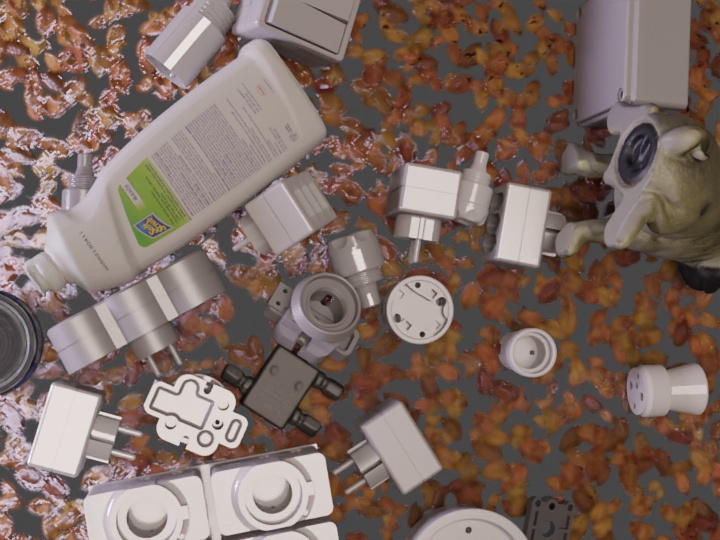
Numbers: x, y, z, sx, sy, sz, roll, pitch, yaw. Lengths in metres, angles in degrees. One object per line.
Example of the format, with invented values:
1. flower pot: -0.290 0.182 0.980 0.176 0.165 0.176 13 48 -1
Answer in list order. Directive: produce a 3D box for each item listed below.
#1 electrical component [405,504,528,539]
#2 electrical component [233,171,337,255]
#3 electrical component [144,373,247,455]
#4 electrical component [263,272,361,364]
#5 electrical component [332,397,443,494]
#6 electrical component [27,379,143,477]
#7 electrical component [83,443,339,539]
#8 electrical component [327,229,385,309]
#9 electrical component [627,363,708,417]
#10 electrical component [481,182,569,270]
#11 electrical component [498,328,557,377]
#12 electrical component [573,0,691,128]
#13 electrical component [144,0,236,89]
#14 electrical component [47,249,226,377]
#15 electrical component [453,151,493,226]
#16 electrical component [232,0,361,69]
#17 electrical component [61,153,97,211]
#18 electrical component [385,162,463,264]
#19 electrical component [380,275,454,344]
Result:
1. electrical component: 0.083 0.243 0.875 0.108 0.060 0.108 0 88 -9
2. electrical component: -0.069 -0.037 0.865 0.077 0.066 0.047 -32 93 20
3. electrical component: -0.130 0.112 0.849 0.078 0.057 0.058 24 84 -7
4. electrical component: -0.033 0.036 0.859 0.078 0.057 0.058 33 60 -6
5. electrical component: 0.015 0.152 0.875 0.077 0.047 0.065 -32 93 -9
6. electrical component: -0.210 0.128 0.841 0.077 0.047 0.065 17 85 -8
7. electrical component: -0.114 0.209 0.846 0.186 0.060 0.105 -9 89 -9
8. electrical component: 0.000 0.000 0.881 0.043 0.043 0.062 -18 92 -9
9. electrical component: 0.262 0.102 0.917 0.055 0.045 0.045 -1 88 -9
10. electrical component: 0.149 -0.033 0.903 0.077 0.047 0.065 11 86 -8
11. electrical component: 0.138 0.068 0.898 0.040 0.046 0.040 0 88 -9
12. electrical component: 0.224 -0.178 0.891 0.056 0.109 0.108 3 87 -11
13. electrical component: -0.132 -0.191 0.868 0.043 0.043 0.081 39 83 -5
14. electrical component: -0.167 0.048 0.848 0.138 0.052 0.073 -29 92 -9
15. electrical component: 0.095 -0.070 0.903 0.035 0.035 0.061 16 83 -8
16. electrical component: -0.043 -0.204 0.864 0.096 0.061 0.061 19 85 -28
17. electrical component: -0.219 -0.062 0.854 0.035 0.035 0.061 2 85 -9
18. electrical component: 0.049 -0.043 0.879 0.047 0.066 0.076 9 87 -9
19. electrical component: 0.045 0.033 0.884 0.055 0.047 0.055 0 88 -9
